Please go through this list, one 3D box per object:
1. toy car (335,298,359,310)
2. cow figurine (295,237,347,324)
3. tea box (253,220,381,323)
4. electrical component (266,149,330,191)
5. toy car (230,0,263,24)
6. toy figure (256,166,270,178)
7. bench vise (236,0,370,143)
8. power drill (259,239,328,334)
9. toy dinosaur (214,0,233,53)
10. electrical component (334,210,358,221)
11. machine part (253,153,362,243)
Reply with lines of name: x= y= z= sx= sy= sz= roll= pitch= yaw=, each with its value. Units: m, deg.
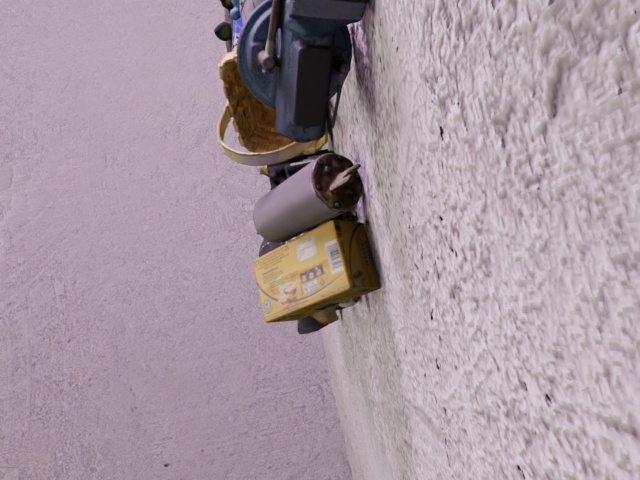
toy car: x=0.033 y=0.079 z=1.007 sx=0.202 sy=0.056 sz=0.073 roll=-133 pitch=24 yaw=-84
cow figurine: x=-0.001 y=0.037 z=0.849 sx=0.085 sy=0.127 sz=0.194 roll=-125 pitch=26 yaw=-87
tea box: x=-0.009 y=0.047 z=0.741 sx=0.170 sy=0.068 sz=0.098 roll=-25 pitch=71 yaw=40
electrical component: x=-0.027 y=-0.104 z=0.868 sx=0.134 sy=0.115 sz=0.058 roll=-110 pitch=7 yaw=-73
toy car: x=-0.058 y=-0.308 z=0.690 sx=0.162 sy=0.109 sz=0.102 roll=-175 pitch=85 yaw=-77
toy figure: x=-0.073 y=-0.162 z=1.108 sx=0.089 sy=0.082 sz=0.180 roll=37 pitch=164 yaw=-27
bench vise: x=-0.027 y=-0.225 z=0.540 sx=0.241 sy=0.129 sz=0.223 roll=-117 pitch=18 yaw=-58
power drill: x=-0.054 y=0.079 z=1.026 sx=0.207 sy=0.086 sz=0.232 roll=57 pitch=-168 yaw=-23
toy dinosaur: x=-0.158 y=-0.530 z=1.189 sx=0.198 sy=0.105 sz=0.470 roll=-52 pitch=-33 yaw=-80
electrical component: x=0.027 y=-0.064 z=0.772 sx=0.078 sy=0.045 sz=0.102 roll=12 pitch=-114 yaw=-64
machine part: x=-0.022 y=-0.052 z=0.723 sx=0.243 sy=0.079 sz=0.079 roll=-26 pitch=74 yaw=55
